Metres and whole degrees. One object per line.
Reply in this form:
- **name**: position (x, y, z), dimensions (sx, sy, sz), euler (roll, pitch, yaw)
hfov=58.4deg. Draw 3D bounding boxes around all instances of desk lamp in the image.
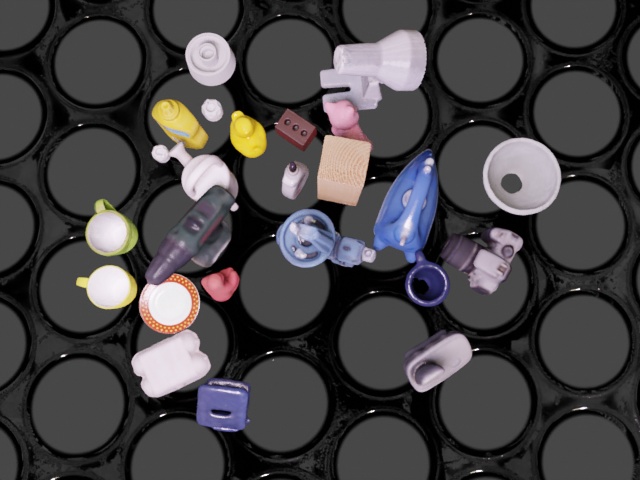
- **desk lamp**: position (0.105, -0.349, 1.194), dimensions (0.203, 0.213, 0.118), euler (-7, 84, -1)

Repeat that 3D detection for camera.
- **camera**: position (0.337, 0.027, 1.213), dimensions (0.137, 0.101, 0.143), euler (29, 85, 3)

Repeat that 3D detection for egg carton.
- **egg carton**: position (-0.311, 0.261, 1.200), dimensions (0.150, 0.069, 0.107), euler (-27, 85, -3)

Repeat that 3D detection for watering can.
- **watering can**: position (-0.239, -0.127, 1.178), dimensions (0.173, 0.194, 0.101), euler (22, 84, 2)

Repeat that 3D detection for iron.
- **iron**: position (0.199, -0.089, 1.204), dimensions (0.118, 0.141, 0.258), euler (19, 84, 2)

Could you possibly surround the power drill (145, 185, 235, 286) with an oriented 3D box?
- **power drill**: position (-0.249, 0.000, 1.158), dimensions (0.075, 0.208, 0.230), euler (34, 85, 4)

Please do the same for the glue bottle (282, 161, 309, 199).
- **glue bottle**: position (-0.054, -0.135, 1.191), dimensions (0.037, 0.173, 0.078), euler (25, 84, 3)

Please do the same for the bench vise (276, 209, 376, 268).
- **bench vise**: position (0.010, -0.008, 1.155), dimensions (0.207, 0.219, 0.121), euler (-3, 84, 0)

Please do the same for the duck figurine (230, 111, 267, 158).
- **duck figurine**: position (-0.159, -0.234, 1.244), dimensions (0.077, 0.086, 0.104), euler (-29, 85, -3)

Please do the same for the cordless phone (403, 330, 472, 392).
- **cordless phone**: position (0.245, 0.247, 1.147), dimensions (0.147, 0.185, 0.094), euler (-36, 85, -4)

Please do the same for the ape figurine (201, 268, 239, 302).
- **ape figurine**: position (-0.213, 0.091, 1.207), dimensions (0.078, 0.092, 0.076), euler (9, 84, 1)

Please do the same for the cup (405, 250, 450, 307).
- **cup**: position (0.216, 0.082, 1.209), dimensions (0.091, 0.095, 0.118), euler (-15, 84, -2)

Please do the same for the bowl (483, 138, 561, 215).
- **bowl**: position (0.427, -0.132, 1.243), dimensions (0.167, 0.074, 0.167), euler (0, 84, 0)

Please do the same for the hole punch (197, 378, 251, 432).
- **hole punch**: position (-0.197, 0.344, 1.181), dimensions (0.108, 0.091, 0.101), euler (6, 84, 1)

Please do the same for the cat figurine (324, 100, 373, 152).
- **cat figurine**: position (0.063, -0.247, 1.231), dimensions (0.067, 0.117, 0.128), euler (-34, 85, -3)
